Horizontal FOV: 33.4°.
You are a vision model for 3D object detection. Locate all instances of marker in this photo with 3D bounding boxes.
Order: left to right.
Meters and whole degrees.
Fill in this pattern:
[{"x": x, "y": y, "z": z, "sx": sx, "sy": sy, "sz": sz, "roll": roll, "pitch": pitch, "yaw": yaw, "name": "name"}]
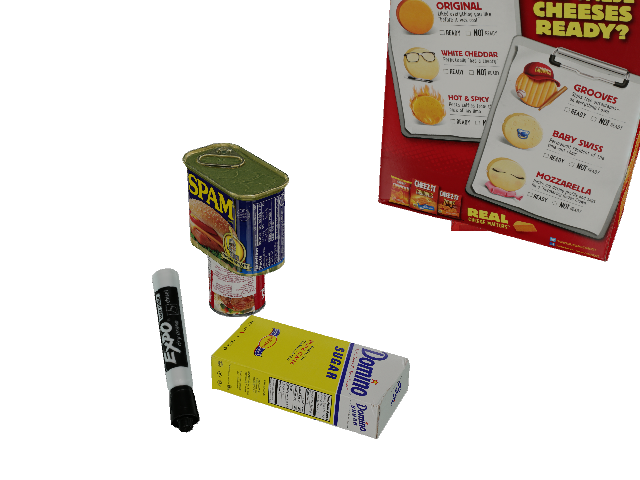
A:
[{"x": -0.098, "y": 0.073, "z": 0.720, "sx": 0.020, "sy": 0.121, "sz": 0.020, "roll": -9, "pitch": -35, "yaw": -7, "name": "marker"}]

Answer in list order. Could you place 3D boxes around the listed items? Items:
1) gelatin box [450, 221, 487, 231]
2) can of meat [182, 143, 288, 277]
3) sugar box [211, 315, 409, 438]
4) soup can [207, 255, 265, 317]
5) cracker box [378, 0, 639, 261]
[{"x": 0.143, "y": -0.037, "z": 0.873, "sx": 0.073, "sy": 0.030, "sz": 0.089, "roll": 2, "pitch": 24, "yaw": 6, "name": "gelatin box"}, {"x": -0.074, "y": -0.026, "z": 0.927, "sx": 0.057, "sy": 0.084, "sz": 0.102, "roll": -22, "pitch": 37, "yaw": -33, "name": "can of meat"}, {"x": -0.009, "y": 0.130, "z": 1.043, "sx": 0.176, "sy": 0.048, "sz": 0.093, "roll": 11, "pitch": 28, "yaw": 19, "name": "sugar box"}, {"x": -0.100, "y": 0.030, "z": 1.262, "sx": 0.068, "sy": 0.102, "sz": 0.068, "roll": 0, "pitch": 25, "yaw": 0, "name": "soup can"}, {"x": 0.128, "y": -0.104, "z": 0.680, "sx": 0.164, "sy": 0.214, "sz": 0.072, "roll": 16, "pitch": 42, "yaw": 17, "name": "cracker box"}]
